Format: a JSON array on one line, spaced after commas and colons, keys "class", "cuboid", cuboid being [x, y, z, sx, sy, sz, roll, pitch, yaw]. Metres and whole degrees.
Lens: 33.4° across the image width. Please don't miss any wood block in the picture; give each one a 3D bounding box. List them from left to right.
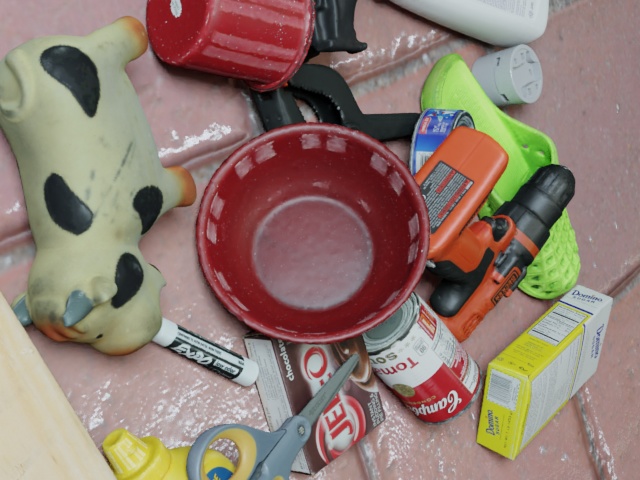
[{"class": "wood block", "cuboid": [-0.178, 0.125, 0.563, 0.090, 0.091, 0.206, -44, 116, -41]}]

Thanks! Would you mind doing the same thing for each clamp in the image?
[{"class": "clamp", "cuboid": [0.020, -0.080, 0.841, 0.209, 0.036, 0.164, 46, 53, -38]}]

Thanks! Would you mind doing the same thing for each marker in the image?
[{"class": "marker", "cuboid": [-0.088, 0.070, 0.719, 0.121, 0.020, 0.020, 33, 62, -40]}]

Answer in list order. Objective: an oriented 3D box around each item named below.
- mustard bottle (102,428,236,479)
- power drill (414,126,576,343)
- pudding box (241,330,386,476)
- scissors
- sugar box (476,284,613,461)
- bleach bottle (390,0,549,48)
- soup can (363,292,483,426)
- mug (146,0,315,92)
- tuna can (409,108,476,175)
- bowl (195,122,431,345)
[{"class": "mustard bottle", "cuboid": [-0.077, 0.191, 0.688, 0.191, 0.058, 0.096, 56, 47, -26]}, {"class": "power drill", "cuboid": [0.134, -0.015, 0.861, 0.184, 0.057, 0.187, -53, 148, -5]}, {"class": "pudding box", "cuboid": [-0.003, 0.104, 0.792, 0.089, 0.039, 0.113, -29, 106, -44]}, {"class": "scissors", "cuboid": [-0.029, 0.120, 0.709, 0.096, 0.016, 0.201, 54, 41, -27]}, {"class": "sugar box", "cuboid": [0.211, 0.119, 0.997, 0.175, 0.048, 0.093, -33, 136, -47]}, {"class": "bleach bottle", "cuboid": [0.104, -0.244, 0.934, 0.250, 0.068, 0.102, 9, 77, -44]}, {"class": "soup can", "cuboid": [0.077, 0.093, 0.859, 0.102, 0.069, 0.068, 48, 53, -32]}, {"class": "mug", "cuboid": [-0.060, -0.163, 0.719, 0.081, 0.093, 0.117, 3, 113, -42]}, {"class": "tuna can", "cuboid": [0.105, -0.068, 0.894, 0.086, 0.034, 0.086, 5, 90, -66]}, {"class": "bowl", "cuboid": [-0.005, 0.001, 0.754, 0.055, 0.162, 0.162, 90, 11, -71]}]
